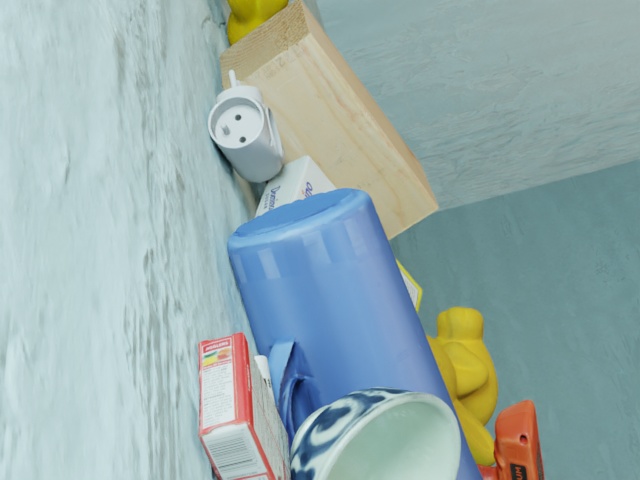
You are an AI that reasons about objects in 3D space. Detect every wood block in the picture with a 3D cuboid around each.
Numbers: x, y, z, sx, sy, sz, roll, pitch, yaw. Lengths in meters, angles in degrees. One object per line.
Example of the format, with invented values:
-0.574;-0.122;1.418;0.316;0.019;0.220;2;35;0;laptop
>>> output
0.008;-0.097;0.950;0.206;0.090;0.091;50;13;-29;wood block

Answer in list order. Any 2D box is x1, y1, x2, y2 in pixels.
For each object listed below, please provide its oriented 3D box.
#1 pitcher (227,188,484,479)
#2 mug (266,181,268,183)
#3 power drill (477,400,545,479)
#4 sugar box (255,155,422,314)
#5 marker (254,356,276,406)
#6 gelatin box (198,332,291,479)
0.016;0.095;0.756;0.149;0.145;0.243;-138;-152;-79;pitcher
-0.025;-0.117;1.040;0.093;0.081;0.117;-93;167;-63;mug
0.090;0.178;0.902;0.057;0.188;0.184;-67;147;-55;power drill
0.015;0.024;0.883;0.176;0.048;0.093;47;40;-28;sugar box
-0.031;0.132;0.665;0.020;0.020;0.121;59;18;-70;marker
-0.041;0.108;0.583;0.073;0.030;0.089;-99;172;-55;gelatin box
